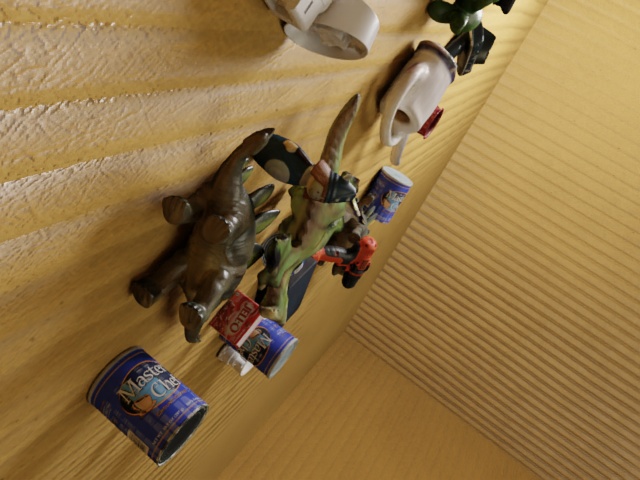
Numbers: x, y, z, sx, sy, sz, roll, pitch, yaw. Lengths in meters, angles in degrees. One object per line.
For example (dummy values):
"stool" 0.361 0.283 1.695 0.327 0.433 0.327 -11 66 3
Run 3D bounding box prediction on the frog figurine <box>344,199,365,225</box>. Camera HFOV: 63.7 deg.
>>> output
"frog figurine" 0.003 -0.055 1.097 0.159 0.123 0.137 -20 178 6

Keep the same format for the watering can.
"watering can" 0.202 -0.294 1.135 0.225 0.104 0.344 -55 166 -3

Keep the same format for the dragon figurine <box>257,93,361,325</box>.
"dragon figurine" -0.029 -0.020 0.835 0.248 0.122 0.401 -63 172 -52
